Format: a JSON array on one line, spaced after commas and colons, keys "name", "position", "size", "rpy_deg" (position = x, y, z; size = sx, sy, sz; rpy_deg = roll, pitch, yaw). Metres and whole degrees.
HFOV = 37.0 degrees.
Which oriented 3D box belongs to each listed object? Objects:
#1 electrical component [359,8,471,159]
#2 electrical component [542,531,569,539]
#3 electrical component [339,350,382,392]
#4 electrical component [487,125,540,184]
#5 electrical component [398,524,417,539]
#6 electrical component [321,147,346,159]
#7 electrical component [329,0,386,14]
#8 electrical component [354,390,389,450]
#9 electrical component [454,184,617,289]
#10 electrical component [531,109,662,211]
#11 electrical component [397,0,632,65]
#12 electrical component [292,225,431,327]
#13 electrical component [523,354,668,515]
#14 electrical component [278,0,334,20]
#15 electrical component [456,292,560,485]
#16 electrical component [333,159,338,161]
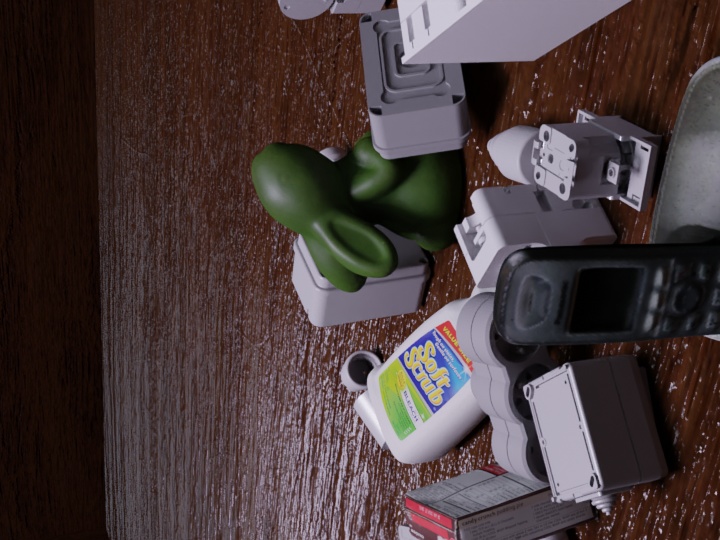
[{"name": "electrical component", "position": [0.043, -0.150, 0.857], "size": [0.057, 0.078, 0.113], "rpy_deg": [74, -171, -57]}, {"name": "electrical component", "position": [0.141, 0.215, 0.795], "size": [0.040, 0.040, 0.046], "rpy_deg": [119, 146, -55]}, {"name": "electrical component", "position": [0.000, 0.107, 1.125], "size": [0.046, 0.040, 0.040], "rpy_deg": [132, 129, -70]}, {"name": "electrical component", "position": [0.116, -0.084, 0.776], "size": [0.078, 0.040, 0.040], "rpy_deg": [-147, 54, -64]}, {"name": "electrical component", "position": [0.085, 0.315, 0.932], "size": [0.105, 0.060, 0.186], "rpy_deg": [158, 105, -68]}, {"name": "electrical component", "position": [-0.025, -0.100, 1.133], "size": [0.046, 0.040, 0.040], "rpy_deg": [63, 151, 30]}, {"name": "electrical component", "position": [0.007, -0.279, 0.980], "size": [0.089, 0.056, 0.050], "rpy_deg": [125, 135, -59]}, {"name": "electrical component", "position": [0.034, 0.152, 1.038], "size": [0.081, 0.043, 0.043], "rpy_deg": [54, 147, 24]}, {"name": "electrical component", "position": [0.118, -0.021, 0.719], "size": [0.050, 0.089, 0.055], "rpy_deg": [114, 144, -52]}, {"name": "electrical component", "position": [0.146, -0.069, 0.672], "size": [0.081, 0.064, 0.042], "rpy_deg": [-134, 42, -58]}, {"name": "electrical component", "position": [0.107, -0.189, 0.682], "size": [0.186, 0.105, 0.060], "rpy_deg": [160, 104, -68]}, {"name": "electrical component", "position": [0.000, 0.000, 0.994], "size": [0.078, 0.113, 0.057], "rpy_deg": [-117, 27, -43]}, {"name": "electrical component", "position": [0.156, 0.108, 0.695], "size": [0.061, 0.061, 0.096], "rpy_deg": [133, 128, -63]}, {"name": "electrical component", "position": [-0.036, -0.268, 0.938], "size": [0.138, 0.052, 0.073], "rpy_deg": [118, 141, -54]}, {"name": "electrical component", "position": [0.104, 0.081, 0.764], "size": [0.074, 0.052, 0.138], "rpy_deg": [7, 118, 63]}, {"name": "electrical component", "position": [-0.001, -0.071, 1.039], "size": [0.096, 0.061, 0.061], "rpy_deg": [133, 127, -70]}]
